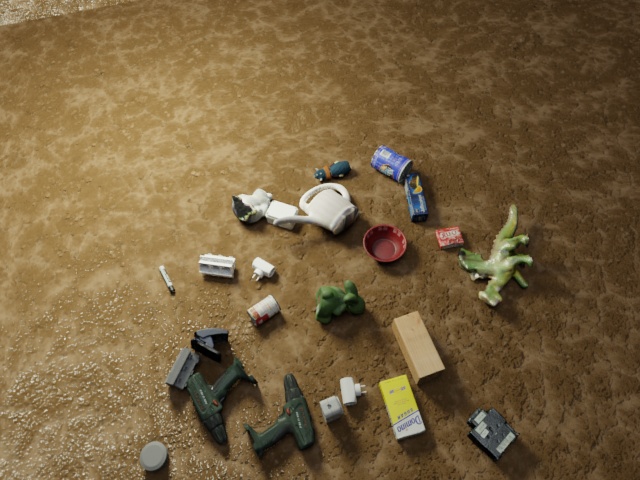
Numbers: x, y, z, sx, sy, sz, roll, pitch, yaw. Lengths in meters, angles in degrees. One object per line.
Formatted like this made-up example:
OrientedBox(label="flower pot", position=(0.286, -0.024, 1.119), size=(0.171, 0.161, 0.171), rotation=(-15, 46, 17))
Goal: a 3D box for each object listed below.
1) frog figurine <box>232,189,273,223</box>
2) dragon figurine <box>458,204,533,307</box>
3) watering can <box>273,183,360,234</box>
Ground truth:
OrientedBox(label="frog figurine", position=(-0.265, -0.139, 2.036), size=(0.138, 0.120, 0.162), rotation=(17, 25, 21))
OrientedBox(label="dragon figurine", position=(0.626, 0.054, 1.868), size=(0.242, 0.119, 0.420), rotation=(-4, 57, 9))
OrientedBox(label="watering can", position=(0.006, -0.099, 1.967), size=(0.226, 0.101, 0.353), rotation=(36, 53, 21))
